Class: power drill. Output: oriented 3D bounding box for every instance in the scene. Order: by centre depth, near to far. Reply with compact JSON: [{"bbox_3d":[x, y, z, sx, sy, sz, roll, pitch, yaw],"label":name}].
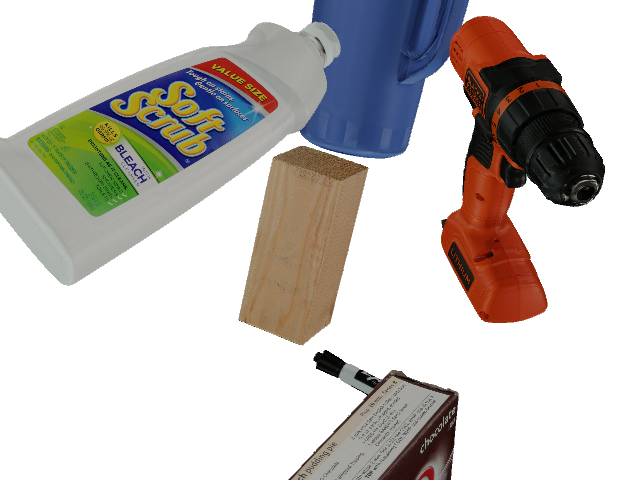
[{"bbox_3d":[0.132,-0.034,0.726,0.057,0.188,0.184,-7,41,-10],"label":"power drill"}]

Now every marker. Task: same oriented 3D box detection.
[{"bbox_3d":[0.047,0.129,0.934,0.121,0.020,0.020,26,8,17],"label":"marker"}]

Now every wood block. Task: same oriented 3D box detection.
[{"bbox_3d":[-0.021,0.004,1.260,0.090,0.206,0.090,20,21,17],"label":"wood block"}]

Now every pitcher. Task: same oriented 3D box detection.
[{"bbox_3d":[0.058,-0.202,0.996,0.145,0.243,0.149,11,17,2],"label":"pitcher"}]

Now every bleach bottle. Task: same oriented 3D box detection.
[{"bbox_3d":[-0.091,-0.079,0.698,0.250,0.102,0.068,-37,-8,-25],"label":"bleach bottle"}]

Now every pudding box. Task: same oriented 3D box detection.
[{"bbox_3d":[0.017,0.123,0.456,0.039,0.090,0.113,18,36,25],"label":"pudding box"}]
